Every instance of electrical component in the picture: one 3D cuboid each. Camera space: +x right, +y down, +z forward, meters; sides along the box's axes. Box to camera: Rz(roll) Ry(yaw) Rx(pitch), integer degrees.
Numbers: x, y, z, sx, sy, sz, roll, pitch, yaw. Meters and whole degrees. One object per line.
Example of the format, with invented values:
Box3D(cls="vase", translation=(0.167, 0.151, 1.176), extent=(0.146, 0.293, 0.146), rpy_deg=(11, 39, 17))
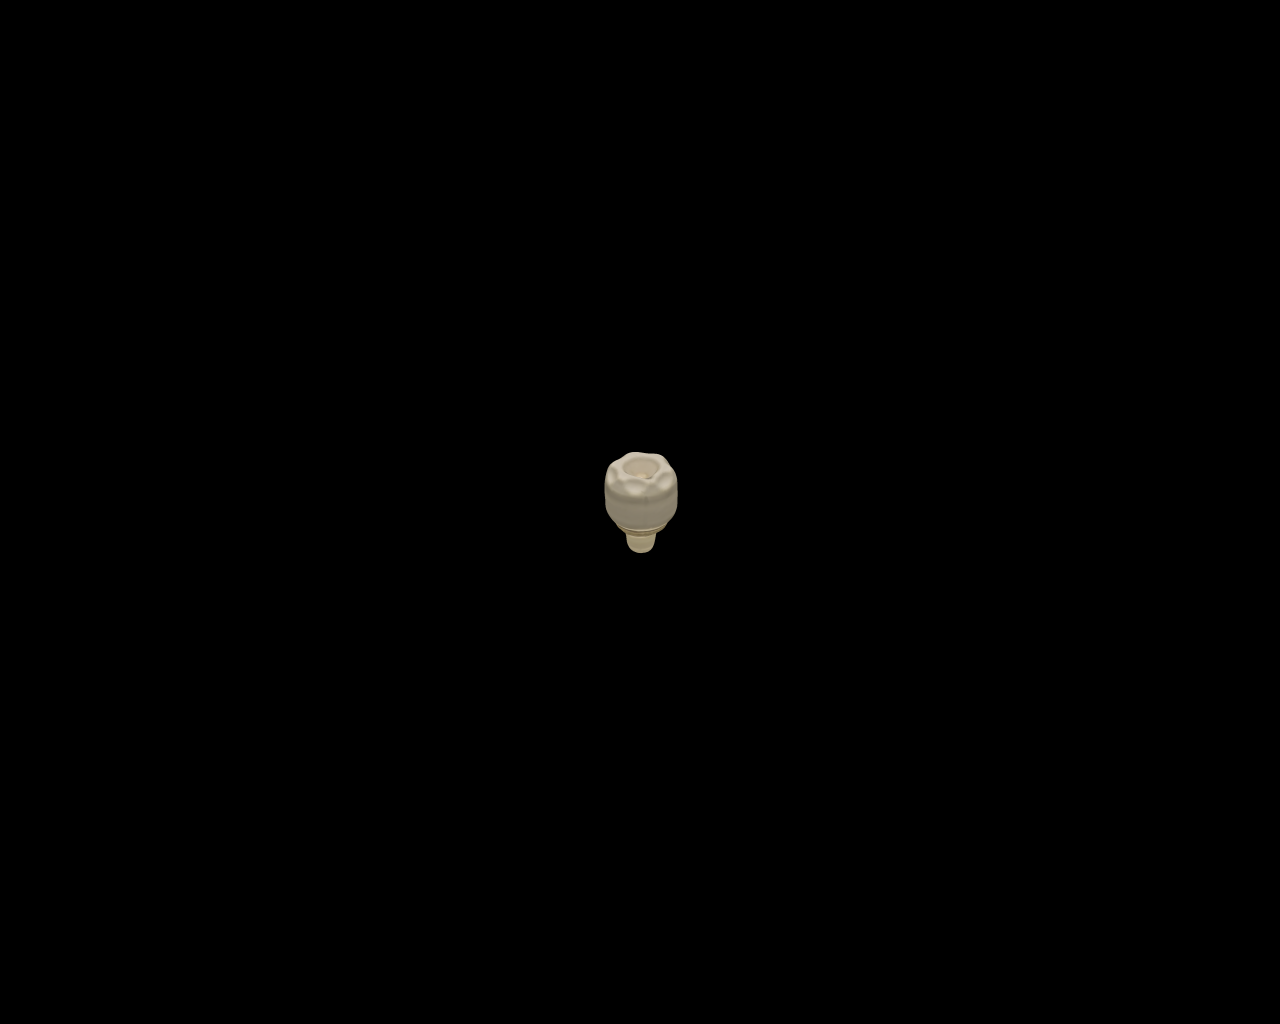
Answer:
Box3D(cls="electrical component", translation=(0.001, -0.003, 0.650), extent=(0.043, 0.062, 0.043), rpy_deg=(0, 34, 0))
